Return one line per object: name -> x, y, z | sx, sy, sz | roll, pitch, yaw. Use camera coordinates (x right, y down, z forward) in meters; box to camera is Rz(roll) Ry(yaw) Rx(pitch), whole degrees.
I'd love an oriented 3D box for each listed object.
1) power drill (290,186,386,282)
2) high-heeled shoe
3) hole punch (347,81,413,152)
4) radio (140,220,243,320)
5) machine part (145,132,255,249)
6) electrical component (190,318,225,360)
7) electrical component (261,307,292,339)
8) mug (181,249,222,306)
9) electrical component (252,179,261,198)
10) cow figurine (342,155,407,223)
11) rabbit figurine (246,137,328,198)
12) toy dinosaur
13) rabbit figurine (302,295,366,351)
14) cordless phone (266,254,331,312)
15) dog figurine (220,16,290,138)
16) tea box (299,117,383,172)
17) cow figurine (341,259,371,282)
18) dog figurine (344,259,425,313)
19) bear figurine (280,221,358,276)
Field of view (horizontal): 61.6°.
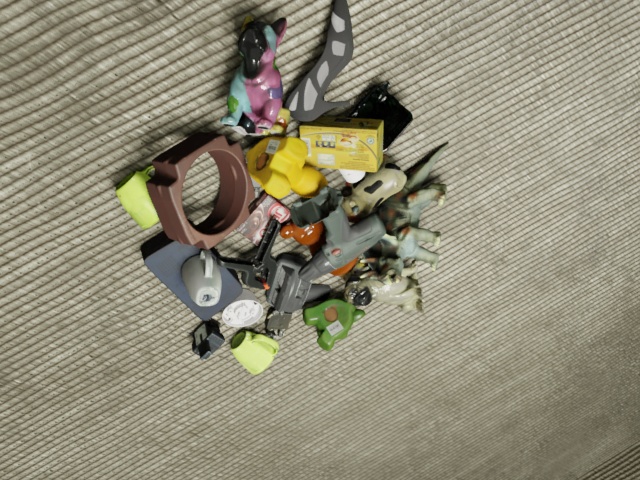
power drill -> 0.016, -0.007, 1.146 | 0.232, 0.086, 0.207 | -28, 135, 9
high-heeled shoe -> -0.008, -0.369, 1.096 | 0.145, 0.086, 0.248 | 2, 103, 11
hole punch -> 0.131, -0.269, 1.196 | 0.116, 0.092, 0.142 | 41, 103, -6
radio -> -0.286, 0.069, 1.226 | 0.131, 0.073, 0.229 | -35, 128, -1
machine part -> -0.236, -0.100, 1.082 | 0.201, 0.087, 0.201 | -44, 135, -37
electrical component -> -0.272, 0.249, 1.310 | 0.075, 0.119, 0.047 | -46, 125, 5
electrical component -> -0.113, 0.212, 1.398 | 0.078, 0.045, 0.102 | 13, 114, -27
mug -> -0.242, 0.082, 1.139 | 0.081, 0.107, 0.109 | 8, 118, -29
electrical component -> -0.152, -0.137, 1.186 | 0.063, 0.021, 0.093 | 1, 119, -22
cow figurine -> 0.115, -0.104, 1.252 | 0.195, 0.127, 0.085 | -35, 123, -1
rabbit figurine -> -0.066, -0.132, 1.119 | 0.173, 0.163, 0.122 | 20, 82, -39
toy dinosaur -> 0.201, -0.057, 1.288 | 0.192, 0.405, 0.131 | 7, 155, 11
rabbit figurine -> 0.032, 0.210, 1.421 | 0.159, 0.121, 0.170 | -40, 165, -18
cordless phone -> -0.036, 0.110, 1.361 | 0.184, 0.089, 0.146 | 0, 119, -35
dog figurine -> -0.112, -0.316, 1.045 | 0.109, 0.191, 0.219 | 10, 93, 14
tea box -> 0.047, -0.206, 1.148 | 0.170, 0.068, 0.098 | 8, 124, 14
cow figurine -> 0.141, 0.090, 1.414 | 0.167, 0.068, 0.098 | 16, 108, -32
dog figurine -> 0.161, 0.133, 1.366 | 0.191, 0.121, 0.172 | -11, 141, 7
bear figurine -> -0.002, -0.003, 1.287 | 0.195, 0.132, 0.120 | 41, 98, -19
